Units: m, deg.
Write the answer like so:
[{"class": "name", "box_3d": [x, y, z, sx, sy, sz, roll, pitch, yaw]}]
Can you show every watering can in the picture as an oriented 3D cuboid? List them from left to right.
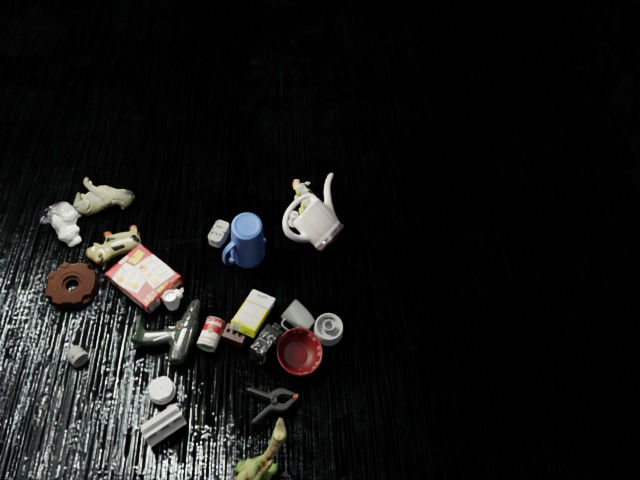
[{"class": "watering can", "box_3d": [0.006, -0.103, 2.039, 0.224, 0.102, 0.353, 46, 61, -3]}]

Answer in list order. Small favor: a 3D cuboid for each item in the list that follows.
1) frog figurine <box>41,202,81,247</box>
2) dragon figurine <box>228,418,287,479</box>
[{"class": "frog figurine", "box_3d": [-0.948, -0.061, 1.932, 0.158, 0.135, 0.125, 41, 27, -13]}, {"class": "dragon figurine", "box_3d": [-0.213, 0.692, 1.442, 0.122, 0.237, 0.418, 31, 57, 8]}]
